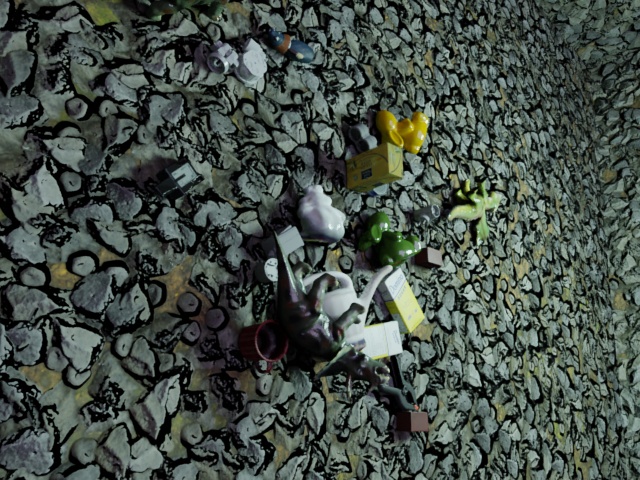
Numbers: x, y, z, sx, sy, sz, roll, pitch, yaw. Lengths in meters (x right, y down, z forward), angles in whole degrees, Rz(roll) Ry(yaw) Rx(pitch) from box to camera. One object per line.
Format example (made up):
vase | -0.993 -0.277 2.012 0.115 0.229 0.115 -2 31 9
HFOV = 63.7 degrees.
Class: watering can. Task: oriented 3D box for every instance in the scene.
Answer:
watering can | 0.067 0.185 1.330 0.349 0.103 0.226 -10 82 -27

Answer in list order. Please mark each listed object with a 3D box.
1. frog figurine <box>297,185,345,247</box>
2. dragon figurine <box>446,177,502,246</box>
frog figurine | 0.004 -0.069 1.368 0.137 0.122 0.161 11 81 -20
dragon figurine | 0.579 -0.090 1.909 0.418 0.121 0.240 -43 114 -40
